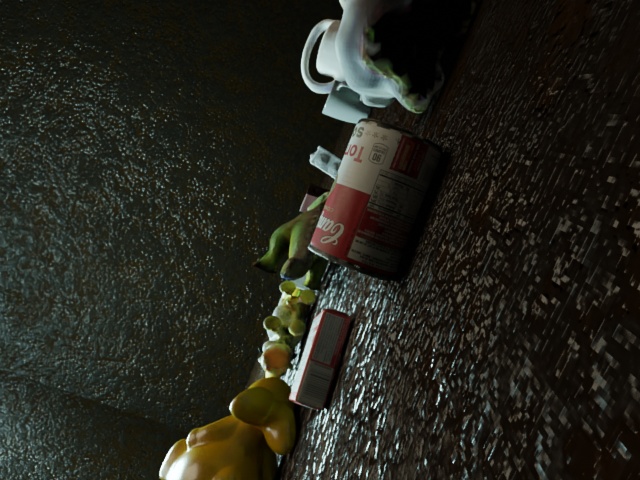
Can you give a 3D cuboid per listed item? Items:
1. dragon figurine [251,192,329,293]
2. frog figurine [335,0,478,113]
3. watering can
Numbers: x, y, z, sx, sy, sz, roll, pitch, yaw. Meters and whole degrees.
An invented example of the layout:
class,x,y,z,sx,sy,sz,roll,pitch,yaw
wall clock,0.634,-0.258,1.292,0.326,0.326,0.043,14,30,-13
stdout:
class,x,y,z,sx,sy,sz,roll,pitch,yaw
dragon figurine,0.002,-0.041,0.813,0.244,0.122,0.409,-62,4,-6
frog figurine,0.071,-0.203,0.510,0.162,0.123,0.135,-105,14,-64
watering can,0.082,-0.540,1.367,0.103,0.225,0.350,50,-122,-73
